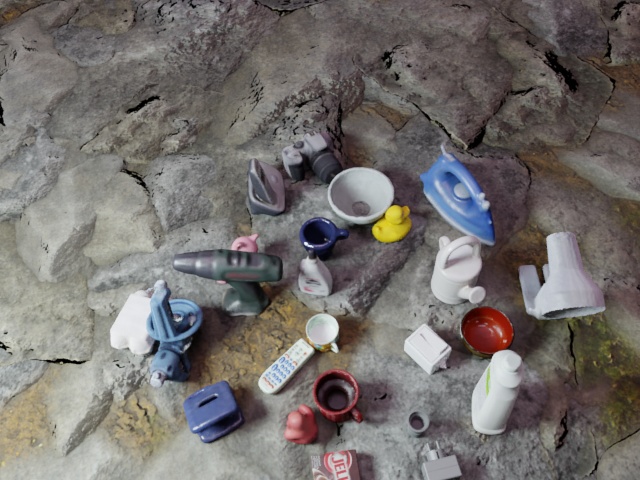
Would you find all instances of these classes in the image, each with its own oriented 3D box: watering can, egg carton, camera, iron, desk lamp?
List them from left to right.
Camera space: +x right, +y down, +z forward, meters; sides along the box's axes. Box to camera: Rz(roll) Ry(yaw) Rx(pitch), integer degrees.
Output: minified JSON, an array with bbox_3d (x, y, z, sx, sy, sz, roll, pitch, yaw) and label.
[{"bbox_3d":[-0.403,0.187,1.298,0.107,0.069,0.150,13,59,12],"label":"egg carton"},{"bbox_3d":[-0.011,-0.212,1.513,0.143,0.101,0.136,-27,59,-13],"label":"camera"},{"bbox_3d":[0.308,0.060,1.255,0.101,0.194,0.172,-36,61,-18],"label":"watering can"},{"bbox_3d":[0.356,-0.115,1.398,0.119,0.141,0.257,-27,59,-13],"label":"iron"},{"bbox_3d":[0.501,0.093,1.208,0.118,0.214,0.203,-3,57,2],"label":"desk lamp"}]

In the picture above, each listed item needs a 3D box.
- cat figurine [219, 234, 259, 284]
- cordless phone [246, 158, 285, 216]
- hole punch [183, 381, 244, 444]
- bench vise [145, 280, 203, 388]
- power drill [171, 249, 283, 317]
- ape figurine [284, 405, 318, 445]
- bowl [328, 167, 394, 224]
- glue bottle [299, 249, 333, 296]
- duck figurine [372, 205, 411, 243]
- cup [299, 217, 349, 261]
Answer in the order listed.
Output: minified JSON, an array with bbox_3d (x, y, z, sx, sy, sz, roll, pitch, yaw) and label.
[{"bbox_3d":[-0.197,0.037,1.353,0.128,0.118,0.067,-18,57,-7],"label":"cat figurine"},{"bbox_3d":[-0.144,-0.160,1.438,0.094,0.185,0.147,-8,56,-1],"label":"cordless phone"},{"bbox_3d":[-0.223,0.344,1.169,0.109,0.091,0.101,-27,59,-13],"label":"hole punch"},{"bbox_3d":[-0.307,0.193,1.197,0.121,0.220,0.207,-11,57,-2],"label":"bench vise"},{"bbox_3d":[-0.191,0.090,1.263,0.229,0.209,0.075,-4,56,2],"label":"power drill"},{"bbox_3d":[-0.041,0.366,1.141,0.078,0.092,0.076,-35,61,-18],"label":"ape figurine"},{"bbox_3d":[0.104,-0.099,1.446,0.167,0.075,0.167,-2,57,3],"label":"bowl"},{"bbox_3d":[-0.014,0.069,1.285,0.078,0.173,0.037,4,57,7],"label":"glue bottle"},{"bbox_3d":[0.177,-0.047,1.400,0.105,0.086,0.077,-26,59,-12],"label":"duck figurine"},{"bbox_3d":[0.013,0.005,1.373,0.117,0.095,0.091,-5,56,1],"label":"cup"}]
